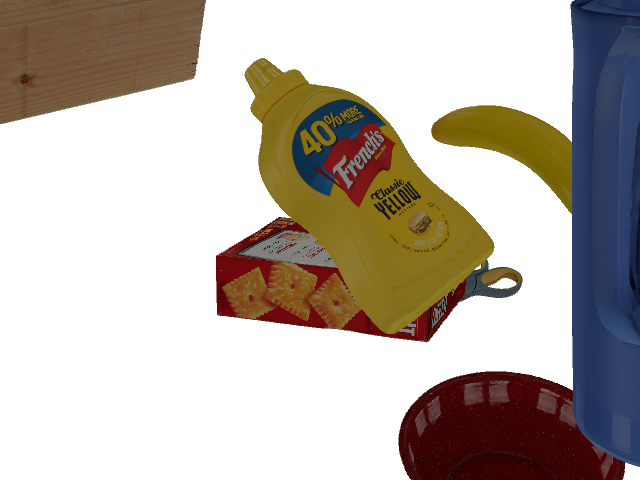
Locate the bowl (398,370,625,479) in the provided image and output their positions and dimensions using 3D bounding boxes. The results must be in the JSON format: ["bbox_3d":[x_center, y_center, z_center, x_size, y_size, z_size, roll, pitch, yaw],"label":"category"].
[{"bbox_3d":[0.137,0.168,0.784,0.162,0.055,0.162,-1,34,0],"label":"bowl"}]

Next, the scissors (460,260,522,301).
[{"bbox_3d":[0.160,0.051,1.287,0.201,0.016,0.096,-9,39,-36],"label":"scissors"}]

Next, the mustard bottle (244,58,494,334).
[{"bbox_3d":[0.017,-0.040,0.678,0.096,0.192,0.058,-34,-10,-32],"label":"mustard bottle"}]

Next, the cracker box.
[{"bbox_3d":[0.026,0.036,1.060,0.214,0.072,0.164,6,16,19],"label":"cracker box"}]

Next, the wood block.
[{"bbox_3d":[-0.203,-0.164,0.836,0.205,0.091,0.090,-20,51,-34],"label":"wood block"}]

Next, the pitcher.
[{"bbox_3d":[0.185,-0.005,0.545,0.149,0.243,0.145,-4,18,-7],"label":"pitcher"}]

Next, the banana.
[{"bbox_3d":[0.163,-0.070,0.871,0.037,0.070,0.198,5,29,-43],"label":"banana"}]
